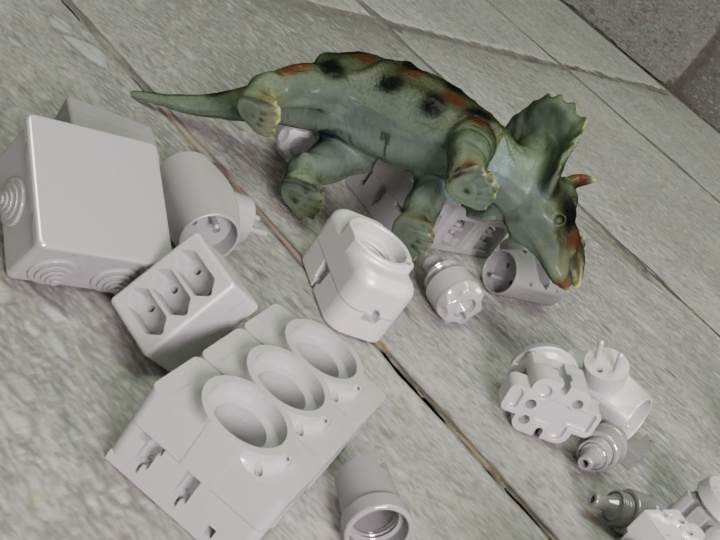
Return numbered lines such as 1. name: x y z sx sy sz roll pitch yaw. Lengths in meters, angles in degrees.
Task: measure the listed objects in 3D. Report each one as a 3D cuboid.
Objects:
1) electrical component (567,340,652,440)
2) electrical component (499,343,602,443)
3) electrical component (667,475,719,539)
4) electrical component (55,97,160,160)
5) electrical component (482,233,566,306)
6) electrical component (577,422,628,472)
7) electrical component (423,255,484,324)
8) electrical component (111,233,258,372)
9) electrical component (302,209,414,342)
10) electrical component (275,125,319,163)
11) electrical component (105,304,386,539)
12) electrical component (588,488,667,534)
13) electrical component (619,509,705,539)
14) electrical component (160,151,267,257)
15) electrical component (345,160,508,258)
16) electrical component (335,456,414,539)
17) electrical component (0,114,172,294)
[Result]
1. electrical component: 0.200 0.090 0.886 0.044 0.079 0.077 -33 53 -32
2. electrical component: 0.147 0.094 0.848 0.078 0.058 0.057 20 28 -11
3. electrical component: 0.272 0.197 0.831 0.078 0.057 0.058 17 31 -36
4. electrical component: -0.175 -0.069 0.731 0.066 0.047 0.076 18 32 -35
5. electrical component: 0.156 -0.009 1.039 0.077 0.043 0.079 13 61 -41
6. electrical component: 0.187 0.142 0.844 0.035 0.035 0.061 44 28 17
7. electrical component: 0.075 0.013 0.916 0.043 0.043 0.062 14 32 -40
8. electrical component: -0.098 0.027 0.650 0.047 0.066 0.076 51 -1 28
9. electrical component: 0.000 0.000 0.821 0.054 0.059 0.095 20 29 -31
10. electrical component: -0.057 -0.125 0.988 0.043 0.043 0.062 26 25 -23
11. electrical component: -0.055 0.083 0.601 0.089 0.061 0.150 40 25 7
12. electrical component: 0.195 0.177 0.793 0.061 0.035 0.035 23 28 -21
13. electrical component: 0.200 0.197 0.739 0.066 0.055 0.048 12 34 -43
14. electrical component: -0.103 -0.041 0.779 0.079 0.043 0.077 17 31 -36
15. electrical component: 0.075 -0.071 1.040 0.150 0.061 0.089 8 37 -47
16. electrical component: 0.006 0.135 0.617 0.040 0.040 0.046 24 22 -25
17. electrical component: -0.167 -0.036 0.649 0.100 0.048 0.099 10 58 -42
